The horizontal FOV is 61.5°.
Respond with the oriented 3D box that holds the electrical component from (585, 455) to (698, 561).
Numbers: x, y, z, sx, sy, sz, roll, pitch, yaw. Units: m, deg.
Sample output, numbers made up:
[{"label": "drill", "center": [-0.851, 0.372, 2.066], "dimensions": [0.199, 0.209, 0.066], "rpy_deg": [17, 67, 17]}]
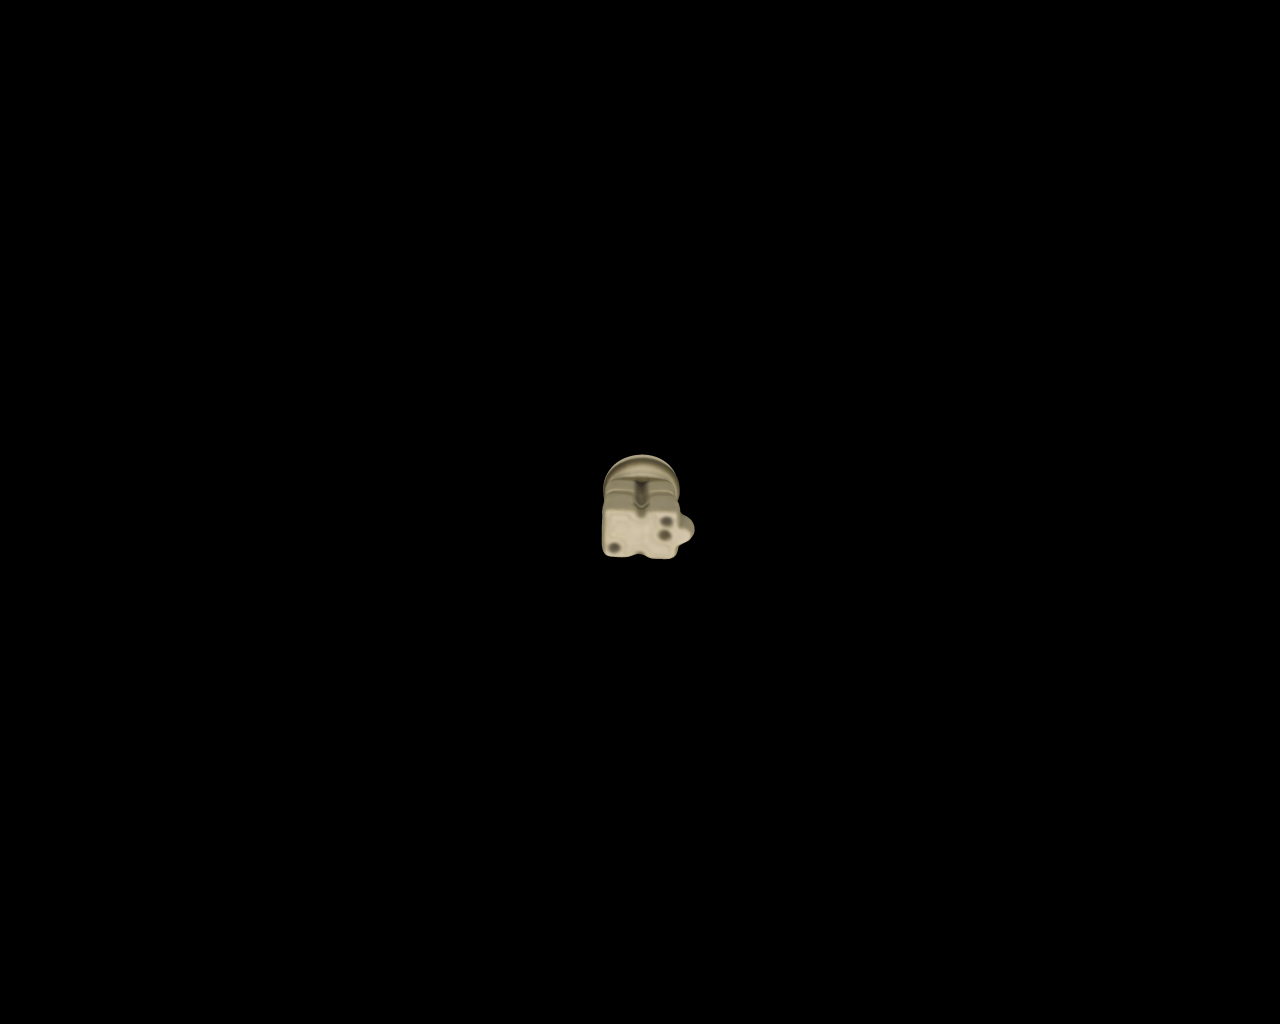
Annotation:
[{"label": "electrical component", "center": [0.001, -0.003, 0.650], "dimensions": [0.066, 0.048, 0.055], "rpy_deg": [3, 35, -2]}]
